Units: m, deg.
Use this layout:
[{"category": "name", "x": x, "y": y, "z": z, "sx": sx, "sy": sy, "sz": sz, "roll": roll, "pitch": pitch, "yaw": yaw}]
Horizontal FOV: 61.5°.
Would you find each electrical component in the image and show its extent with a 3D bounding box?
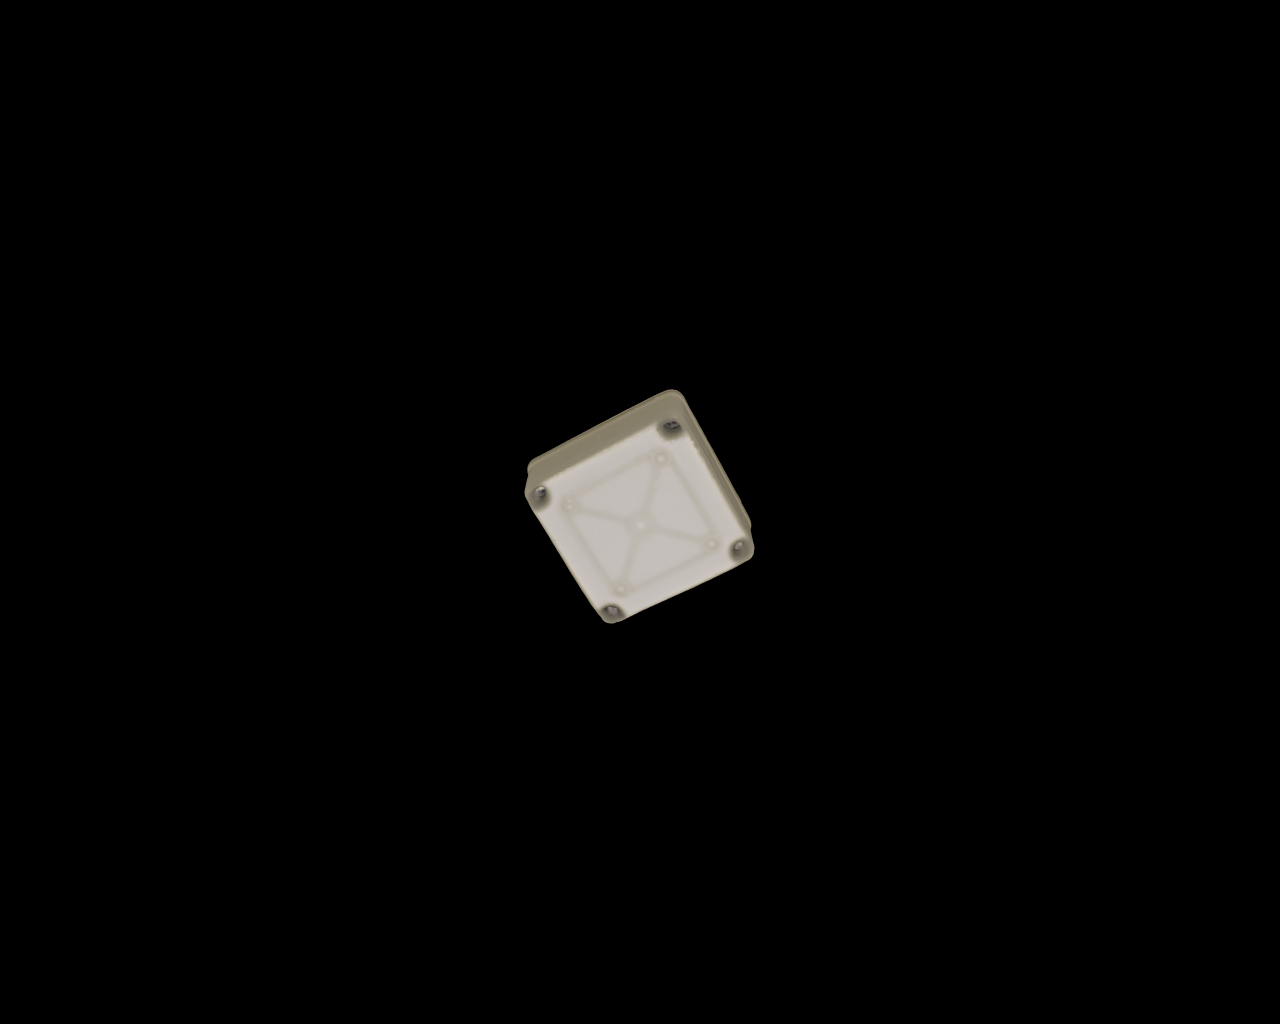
[{"category": "electrical component", "x": 0.001, "y": -0.003, "z": 0.650, "sx": 0.108, "sy": 0.108, "sz": 0.056, "roll": -26, "pitch": 21, "yaw": 11}]
